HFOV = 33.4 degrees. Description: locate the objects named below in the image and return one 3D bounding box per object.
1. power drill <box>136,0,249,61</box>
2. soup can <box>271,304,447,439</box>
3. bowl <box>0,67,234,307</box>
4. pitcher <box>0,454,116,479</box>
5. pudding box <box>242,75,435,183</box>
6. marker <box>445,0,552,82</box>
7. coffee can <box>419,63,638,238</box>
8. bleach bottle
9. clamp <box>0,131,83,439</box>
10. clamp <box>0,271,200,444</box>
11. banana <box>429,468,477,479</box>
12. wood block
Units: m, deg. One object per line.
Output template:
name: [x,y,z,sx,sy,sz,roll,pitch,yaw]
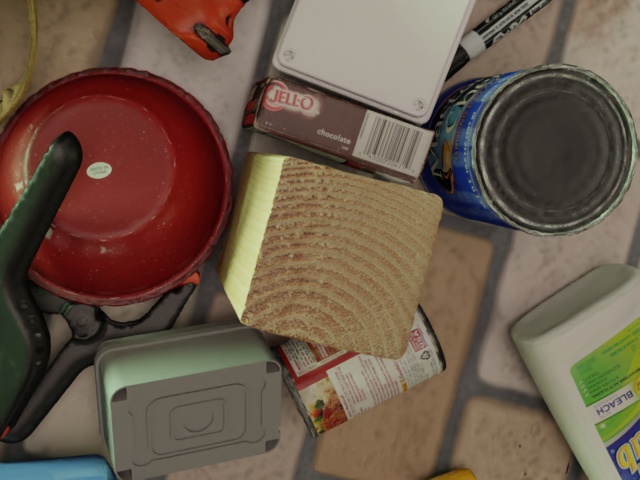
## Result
power drill: [-0.057,-0.223,0.671,0.184,0.057,0.188,44,97,21]
soup can: [0.026,0.081,0.725,0.102,0.068,0.068,-26,98,-6]
bowl: [-0.136,-0.040,0.676,0.162,0.055,0.162,0,81,-3]
pitcher: [-0.241,0.205,0.648,0.242,0.149,0.145,-6,139,-16]
pudding box: [0.008,-0.073,0.698,0.113,0.090,0.039,20,93,-10]
marker: [0.125,-0.150,0.744,0.121,0.020,0.020,-38,99,-4]
coffee can: [0.127,-0.058,0.691,0.102,0.140,0.103,-1,95,-9]
bleach bottle: [0.238,0.147,0.767,0.102,0.068,0.251,-32,101,-5]
clamp: [-0.222,0.026,0.655,0.165,0.036,0.210,10,109,15]
clamp: [-0.166,0.045,0.708,0.171,0.039,0.120,-31,104,-6]
banana: [0.046,0.246,0.761,0.069,0.037,0.198,22,92,-25]
wood block: [-0.004,0.001,0.643,0.090,0.206,0.091,14,93,-10]
